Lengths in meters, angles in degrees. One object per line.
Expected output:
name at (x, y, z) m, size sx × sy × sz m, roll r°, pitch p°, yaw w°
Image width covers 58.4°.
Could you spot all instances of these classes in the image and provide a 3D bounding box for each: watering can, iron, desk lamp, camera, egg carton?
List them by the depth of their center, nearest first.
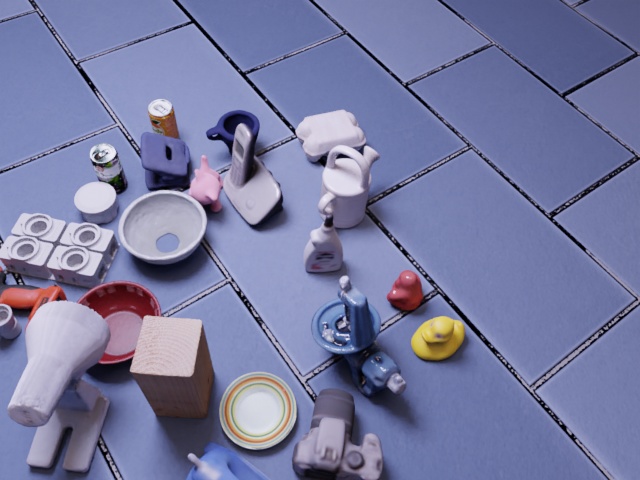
iron at (-0.095, 0.398, 0.836) m, size 0.257 × 0.141 × 0.119 m, roll 30°, pitch 59°, yaw 15°
desk lamp at (-0.395, 0.226, 0.880) m, size 0.118 × 0.213 × 0.203 m, roll 6°, pitch 56°, yaw -1°
camera at (0.034, 0.315, 0.927) m, size 0.143 × 0.101 × 0.137 m, roll 10°, pitch 56°, yaw 2°
watering can at (0.056, -0.124, 1.164) m, size 0.101 × 0.194 × 0.173 m, roll 16°, pitch 57°, yaw 6°
egg carton at (0.024, -0.239, 1.313) m, size 0.150 × 0.069 × 0.107 m, roll -15°, pitch 59°, yaw -15°

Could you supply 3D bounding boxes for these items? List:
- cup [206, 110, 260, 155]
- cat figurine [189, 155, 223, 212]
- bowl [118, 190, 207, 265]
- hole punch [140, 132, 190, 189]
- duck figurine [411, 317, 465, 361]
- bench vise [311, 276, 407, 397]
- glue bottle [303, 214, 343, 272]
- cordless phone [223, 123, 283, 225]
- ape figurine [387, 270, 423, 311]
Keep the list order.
cup at (-0.190, -0.222, 1.268) m, size 0.118 × 0.095 × 0.091 m, roll -16°, pitch 59°, yaw -15°
cat figurine at (-0.236, -0.115, 1.179) m, size 0.067 × 0.118 × 0.127 m, roll -3°, pitch 57°, yaw -6°
bowl at (-0.304, -0.013, 1.131) m, size 0.167 × 0.075 × 0.167 m, roll 2°, pitch 56°, yaw -3°
hole punch at (-0.330, -0.176, 1.227) m, size 0.101 × 0.091 × 0.108 m, roll -7°, pitch 57°, yaw -9°
duck figurine at (0.223, 0.169, 1.049) m, size 0.105 × 0.086 × 0.077 m, roll -18°, pitch 60°, yaw -16°
bench vise at (0.077, 0.155, 0.965) m, size 0.207 × 0.220 × 0.122 m, roll 30°, pitch 59°, yaw 15°
glue bottle at (0.010, 0.004, 1.088) m, size 0.078 × 0.173 × 0.037 m, roll -6°, pitch 57°, yaw -9°
cordless phone at (-0.136, -0.133, 1.159) m, size 0.094 × 0.185 × 0.147 m, roll -31°, pitch 64°, yaw -22°
ape figurine at (0.165, 0.089, 1.094) m, size 0.078 × 0.092 × 0.076 m, roll -24°, pitch 62°, yaw -19°
